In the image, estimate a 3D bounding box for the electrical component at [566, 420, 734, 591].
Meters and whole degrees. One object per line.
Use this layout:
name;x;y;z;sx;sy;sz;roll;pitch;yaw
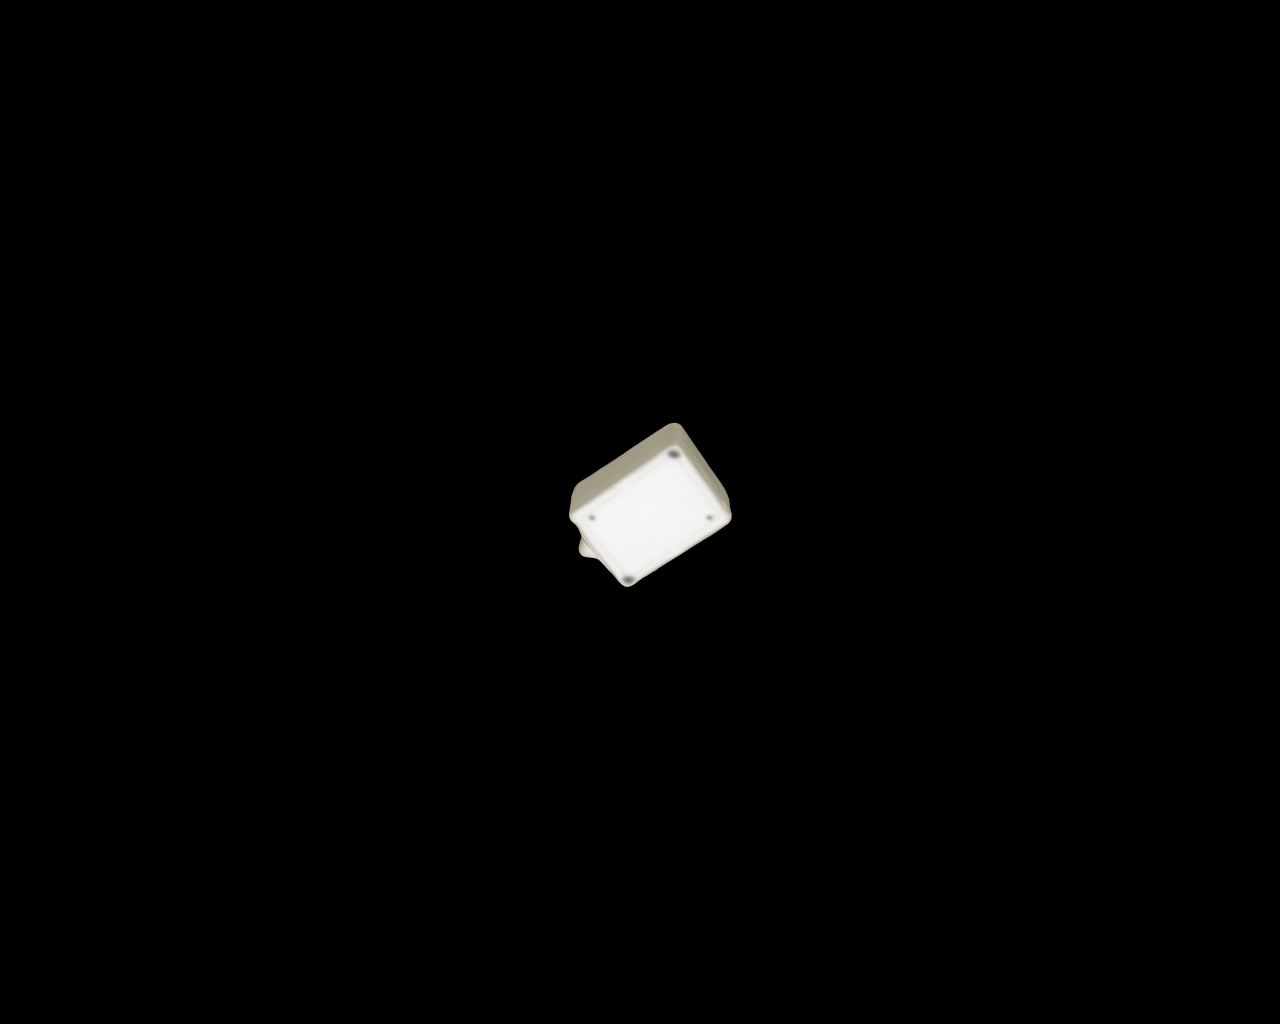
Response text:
electrical component;0.001;-0.003;0.650;0.096;0.061;0.061;-33;16;11
